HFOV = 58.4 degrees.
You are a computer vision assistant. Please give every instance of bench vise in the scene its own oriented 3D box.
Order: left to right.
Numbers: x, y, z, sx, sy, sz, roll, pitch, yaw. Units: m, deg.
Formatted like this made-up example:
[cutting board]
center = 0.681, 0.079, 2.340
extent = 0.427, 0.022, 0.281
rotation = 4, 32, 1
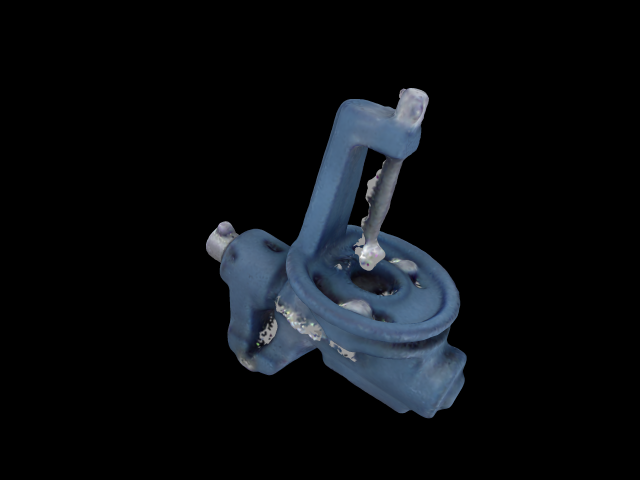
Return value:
[bench vise]
center = 0.000, 0.006, 0.389
extent = 0.207, 0.220, 0.121
rotation = 6, 24, 13
